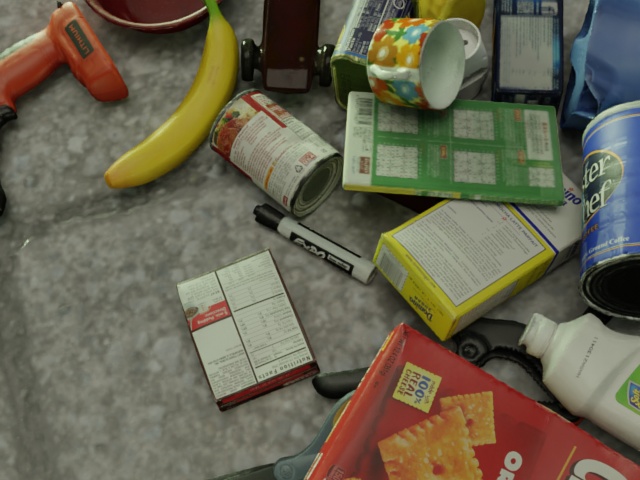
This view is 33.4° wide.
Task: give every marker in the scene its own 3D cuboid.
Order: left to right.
[{"bbox_3d":[-0.006,0.001,0.920,0.121,0.020,0.020,30,72,17],"label":"marker"}]

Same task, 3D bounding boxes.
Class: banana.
[{"bbox_3d":[-0.122,-0.121,0.964,0.069,0.037,0.197,30,79,-19],"label":"banana"}]

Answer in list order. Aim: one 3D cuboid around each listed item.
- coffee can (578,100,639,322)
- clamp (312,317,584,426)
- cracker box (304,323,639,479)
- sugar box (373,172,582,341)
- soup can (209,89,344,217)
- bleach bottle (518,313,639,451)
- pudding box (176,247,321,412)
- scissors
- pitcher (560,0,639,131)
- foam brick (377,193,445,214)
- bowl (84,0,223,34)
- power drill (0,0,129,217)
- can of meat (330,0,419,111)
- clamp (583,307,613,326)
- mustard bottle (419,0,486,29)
[{"bbox_3d":[0.253,-0.022,0.820,0.103,0.103,0.140,6,60,8],"label":"coffee can"},{"bbox_3d":[0.119,0.085,0.862,0.210,0.036,0.164,19,68,12],"label":"clamp"},{"bbox_3d":[0.106,0.185,0.772,0.214,0.072,0.164,31,78,4],"label":"cracker box"},{"bbox_3d":[0.140,0.000,0.870,0.176,0.048,0.093,-28,65,-28],"label":"sugar box"},{"bbox_3d":[-0.037,-0.076,0.930,0.102,0.068,0.068,39,75,19],"label":"soup can"},{"bbox_3d":[0.271,0.118,0.799,0.251,0.068,0.102,28,68,9],"label":"bleach bottle"},{"bbox_3d":[-0.061,0.074,0.884,0.090,0.039,0.113,-21,68,-5],"label":"pudding box"},{"bbox_3d":[-0.019,0.161,0.838,0.202,0.016,0.096,1,93,6],"label":"scissors"},{"bbox_3d":[0.333,-0.141,0.899,0.243,0.145,0.149,13,87,7],"label":"pitcher"},{"bbox_3d":[0.079,-0.062,0.922,0.078,0.051,0.053,26,71,16],"label":"foam brick"},{"bbox_3d":[-0.149,-0.255,1.026,0.162,0.055,0.162,-2,66,5],"label":"bowl"},{"bbox_3d":[-0.275,-0.123,0.979,0.187,0.057,0.184,-30,67,-8],"label":"power drill"},{"bbox_3d":[0.048,-0.167,0.945,0.057,0.102,0.084,16,71,12],"label":"can of meat"},{"bbox_3d":[0.284,0.025,0.871,0.120,0.039,0.171,16,69,11],"label":"clamp"},{"bbox_3d":[0.076,-0.266,0.987,0.058,0.096,0.192,-32,67,-8],"label":"mustard bottle"}]
